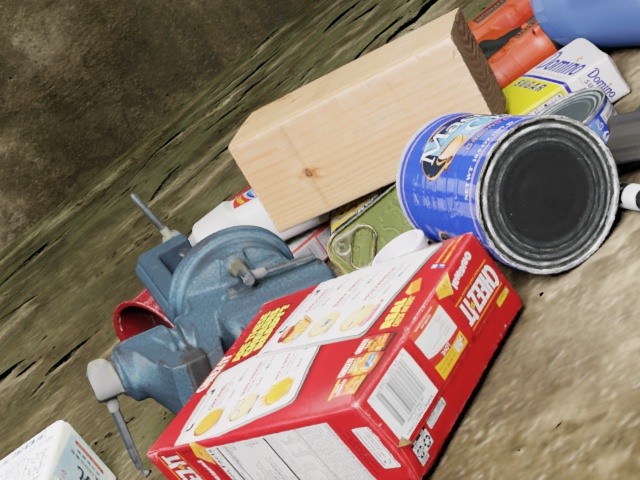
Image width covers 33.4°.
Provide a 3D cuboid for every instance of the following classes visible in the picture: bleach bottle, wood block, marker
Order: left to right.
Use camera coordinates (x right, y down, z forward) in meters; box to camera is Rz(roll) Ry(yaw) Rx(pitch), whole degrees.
[{"bbox_3d":[-0.034,-0.034,1.027,0.251,0.068,0.102,-29,18,17],"label":"bleach bottle"},{"bbox_3d":[0.040,-0.098,0.884,0.206,0.091,0.090,-24,19,22],"label":"wood block"},{"bbox_3d":[0.200,-0.031,0.716,0.020,0.020,0.121,-40,17,-7],"label":"marker"}]

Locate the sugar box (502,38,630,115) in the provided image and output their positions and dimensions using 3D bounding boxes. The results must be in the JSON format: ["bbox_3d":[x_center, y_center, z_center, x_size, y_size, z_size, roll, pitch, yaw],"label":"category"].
[{"bbox_3d":[0.172,-0.104,0.926,0.176,0.048,0.093,-37,17,11],"label":"sugar box"}]

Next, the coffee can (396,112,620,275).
[{"bbox_3d":[0.125,-0.037,0.742,0.102,0.102,0.140,-41,17,-8],"label":"coffee can"}]

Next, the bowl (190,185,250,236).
[{"bbox_3d":[-0.082,-0.007,1.189,0.162,0.055,0.162,-35,16,12],"label":"bowl"}]

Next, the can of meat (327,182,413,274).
[{"bbox_3d":[0.054,-0.021,0.917,0.102,0.057,0.084,-39,18,13],"label":"can of meat"}]

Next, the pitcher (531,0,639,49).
[{"bbox_3d":[0.264,-0.226,0.893,0.145,0.149,0.243,-40,13,-9],"label":"pitcher"}]

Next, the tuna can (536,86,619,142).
[{"bbox_3d":[0.194,-0.081,0.838,0.086,0.033,0.086,-35,17,12],"label":"tuna can"}]

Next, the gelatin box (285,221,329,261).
[{"bbox_3d":[-0.007,0.001,1.051,0.089,0.030,0.073,-40,16,-16],"label":"gelatin box"}]

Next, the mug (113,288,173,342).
[{"bbox_3d":[-0.143,0.081,1.043,0.081,0.093,0.117,-46,-10,-41],"label":"mug"}]

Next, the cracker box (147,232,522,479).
[{"bbox_3d":[0.008,0.093,0.702,0.214,0.072,0.164,-23,21,45],"label":"cracker box"}]

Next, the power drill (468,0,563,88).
[{"bbox_3d":[0.227,-0.226,1.116,0.184,0.057,0.188,-38,16,2],"label":"power drill"}]
